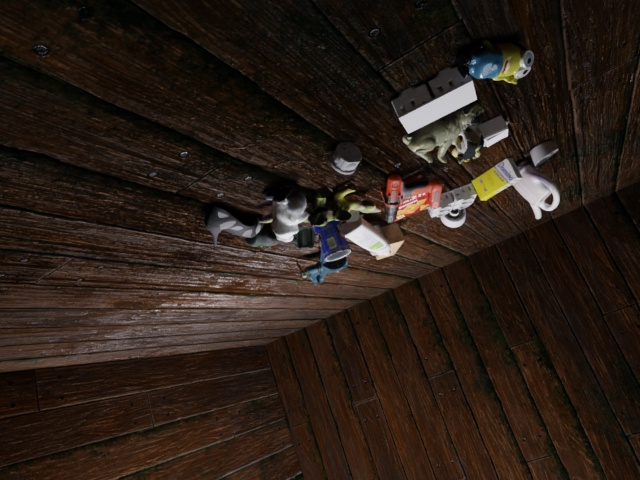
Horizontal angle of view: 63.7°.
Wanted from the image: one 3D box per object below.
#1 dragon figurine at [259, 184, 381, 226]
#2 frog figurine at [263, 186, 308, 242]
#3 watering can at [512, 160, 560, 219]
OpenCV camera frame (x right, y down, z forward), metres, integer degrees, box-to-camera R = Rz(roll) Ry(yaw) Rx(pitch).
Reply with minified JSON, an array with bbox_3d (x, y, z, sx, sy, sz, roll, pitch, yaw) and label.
[{"bbox_3d":[0.005,-0.086,1.710,0.411,0.123,0.240,-9,170,-5],"label":"dragon figurine"},{"bbox_3d":[-0.090,-0.073,1.509,0.137,0.156,0.125,7,-144,40],"label":"frog figurine"},{"bbox_3d":[0.860,-0.199,2.090,0.104,0.227,0.343,-38,162,-2],"label":"watering can"}]
